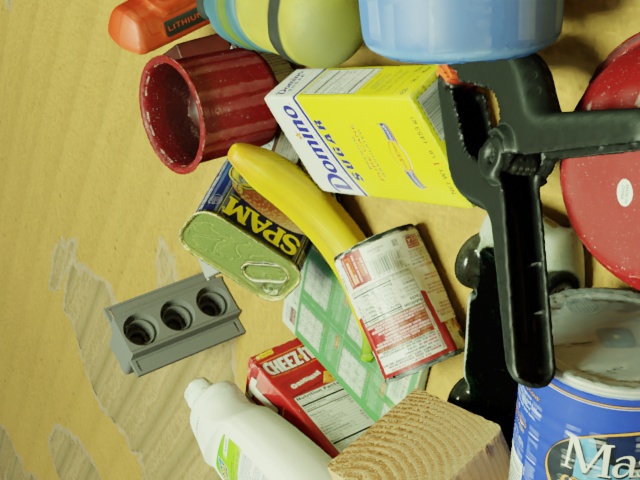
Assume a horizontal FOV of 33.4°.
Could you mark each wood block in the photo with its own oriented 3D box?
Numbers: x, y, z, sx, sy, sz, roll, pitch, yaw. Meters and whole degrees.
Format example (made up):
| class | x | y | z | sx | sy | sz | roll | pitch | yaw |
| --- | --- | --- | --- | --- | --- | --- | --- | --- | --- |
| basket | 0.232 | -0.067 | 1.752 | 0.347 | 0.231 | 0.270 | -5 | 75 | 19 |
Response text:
| class | x | y | z | sx | sy | sz | roll | pitch | yaw |
| --- | --- | --- | --- | --- | --- | --- | --- | --- | --- |
| wood block | 0.097 | 0.219 | 0.746 | 0.090 | 0.090 | 0.206 | 19 | 139 | 53 |

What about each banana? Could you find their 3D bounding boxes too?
| class | x | y | z | sx | sy | sz | roll | pitch | yaw |
| --- | --- | --- | --- | --- | --- | --- | --- | --- | --- |
| banana | 0.004 | -0.002 | 0.833 | 0.037 | 0.069 | 0.198 | -33 | 95 | 30 |

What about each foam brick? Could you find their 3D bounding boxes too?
| class | x | y | z | sx | sy | sz | roll | pitch | yaw |
| --- | --- | --- | --- | --- | --- | --- | --- | --- | --- |
| foam brick | -0.114 | -0.148 | 0.967 | 0.078 | 0.051 | 0.053 | -18 | 92 | 59 |

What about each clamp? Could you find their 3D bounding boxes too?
| class | x | y | z | sx | sy | sz | roll | pitch | yaw |
| --- | --- | --- | --- | --- | --- | --- | --- | --- | --- |
| clamp | 0.108 | -0.034 | 0.586 | 0.210 | 0.036 | 0.165 | -117 | 39 | -54 |

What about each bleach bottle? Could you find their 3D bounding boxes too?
| class | x | y | z | sx | sy | sz | roll | pitch | yaw |
| --- | --- | --- | --- | --- | --- | --- | --- | --- | --- |
| bleach bottle | -0.043 | 0.188 | 0.898 | 0.251 | 0.067 | 0.103 | 39 | 130 | 44 |

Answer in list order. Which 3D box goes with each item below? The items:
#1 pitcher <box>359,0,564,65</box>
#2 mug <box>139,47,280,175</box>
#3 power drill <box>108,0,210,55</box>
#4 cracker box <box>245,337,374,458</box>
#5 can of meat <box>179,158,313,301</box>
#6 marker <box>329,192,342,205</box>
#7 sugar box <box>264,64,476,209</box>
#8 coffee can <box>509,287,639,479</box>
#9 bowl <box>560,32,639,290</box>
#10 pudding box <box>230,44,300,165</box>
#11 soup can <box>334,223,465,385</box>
| class | x | y | z | sx | sy | sz | roll | pitch | yaw |
| --- | --- | --- | --- | --- | --- | --- | --- | --- | --- |
| pitcher | 0.058 | -0.217 | 0.542 | 0.149 | 0.144 | 0.243 | 13 | 116 | 40 |
| mug | -0.089 | -0.100 | 0.847 | 0.093 | 0.081 | 0.117 | 62 | 144 | 13 |
| power drill | -0.141 | -0.245 | 0.847 | 0.057 | 0.184 | 0.188 | 38 | 145 | 32 |
| cracker box | 0.009 | 0.218 | 0.958 | 0.214 | 0.072 | 0.164 | 44 | 140 | 37 |
| can of meat | -0.052 | -0.013 | 0.873 | 0.102 | 0.083 | 0.058 | 33 | 138 | -10 |
| marker | 0.008 | -0.031 | 0.871 | 0.020 | 0.020 | 0.121 | 2 | 108 | 57 |
| sugar box | 0.040 | -0.074 | 0.747 | 0.177 | 0.048 | 0.093 | 7 | 135 | 54 |
| coffee can | 0.165 | 0.113 | 0.625 | 0.103 | 0.102 | 0.140 | 33 | 133 | 45 |
| bowl | 0.181 | -0.030 | 0.567 | 0.162 | 0.055 | 0.162 | 33 | 133 | 45 |
| pudding box | -0.050 | -0.104 | 0.905 | 0.090 | 0.039 | 0.114 | 54 | 147 | 24 |
| soup can | 0.059 | 0.047 | 0.788 | 0.069 | 0.068 | 0.102 | -36 | 76 | 58 |
